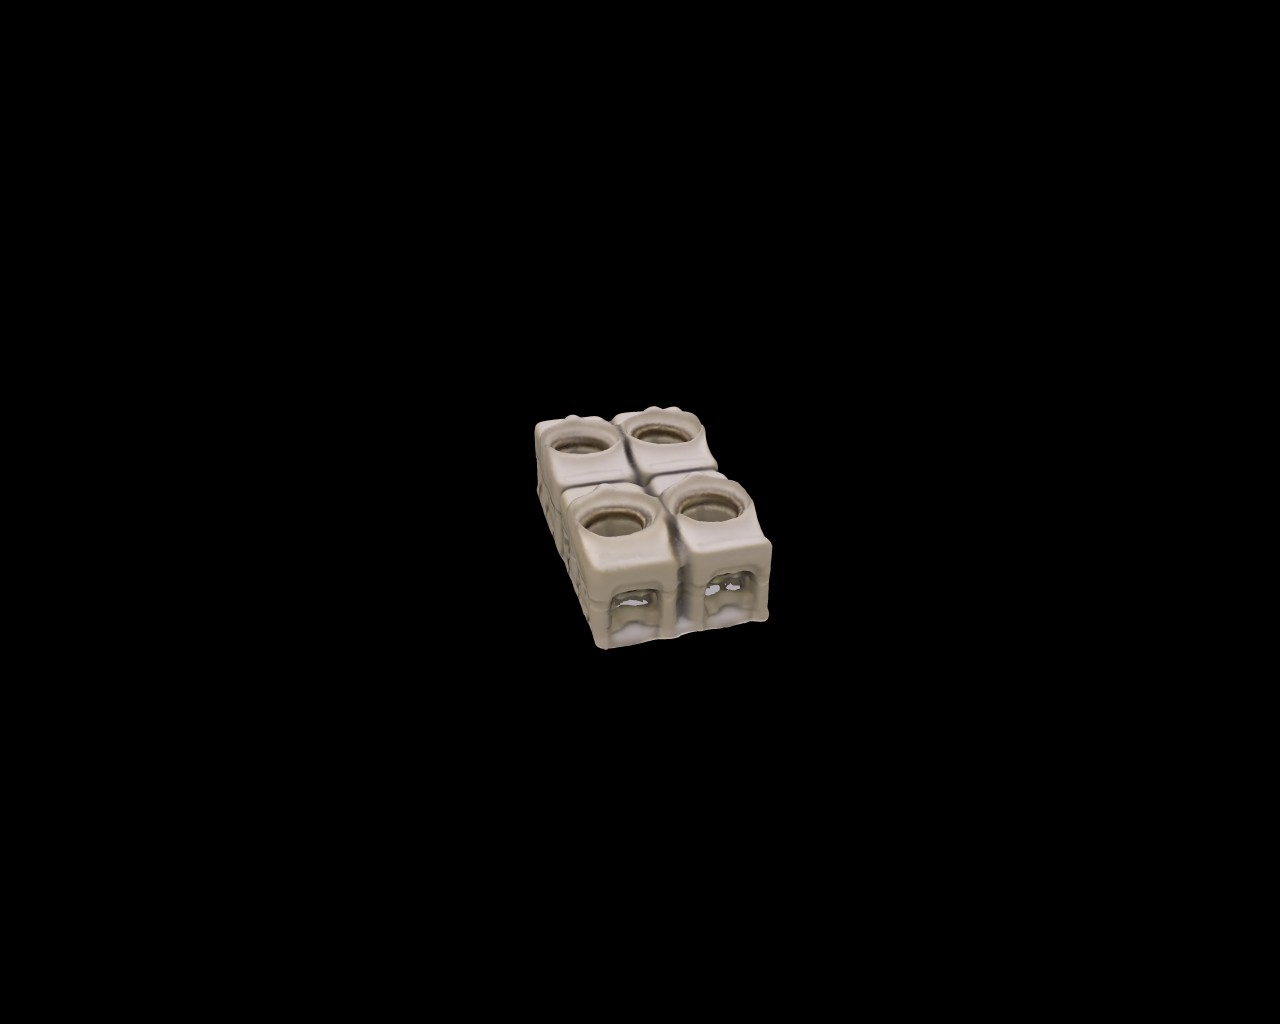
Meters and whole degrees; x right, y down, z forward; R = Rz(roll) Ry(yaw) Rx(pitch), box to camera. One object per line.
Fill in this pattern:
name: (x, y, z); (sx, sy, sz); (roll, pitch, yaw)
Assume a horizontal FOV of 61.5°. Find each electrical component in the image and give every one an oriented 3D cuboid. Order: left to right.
electrical component: (0.001, -0.003, 0.650); (0.105, 0.060, 0.186); (-8, 31, -13)
